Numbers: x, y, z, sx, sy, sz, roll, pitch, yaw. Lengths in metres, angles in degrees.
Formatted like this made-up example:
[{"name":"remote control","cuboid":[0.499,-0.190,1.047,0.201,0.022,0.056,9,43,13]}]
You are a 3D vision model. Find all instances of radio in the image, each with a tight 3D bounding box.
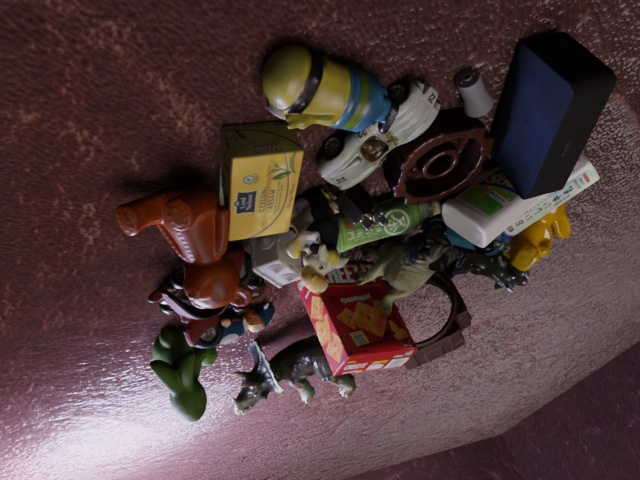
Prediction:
[{"name":"radio","cuboid":[0.334,-0.181,0.806,0.073,0.131,0.229,-16,146,-10]}]

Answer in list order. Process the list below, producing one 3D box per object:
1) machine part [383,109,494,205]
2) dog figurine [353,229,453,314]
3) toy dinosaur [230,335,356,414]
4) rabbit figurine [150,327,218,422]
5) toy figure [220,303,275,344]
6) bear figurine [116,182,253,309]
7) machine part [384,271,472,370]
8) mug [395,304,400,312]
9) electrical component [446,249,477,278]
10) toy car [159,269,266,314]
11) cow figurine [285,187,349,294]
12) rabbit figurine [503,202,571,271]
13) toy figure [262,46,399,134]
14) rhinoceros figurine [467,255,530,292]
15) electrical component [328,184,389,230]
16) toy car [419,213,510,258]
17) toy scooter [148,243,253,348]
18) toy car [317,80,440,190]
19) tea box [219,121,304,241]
[{"name":"machine part","cuboid":[0.187,-0.131,0.860,0.179,0.056,0.179,-16,147,-11]},{"name":"dog figurine","cuboid":[0.176,0.028,0.988,0.121,0.172,0.190,41,128,-13]},{"name":"toy dinosaur","cuboid":[-0.008,0.266,1.181,0.405,0.131,0.192,-21,141,13]},{"name":"rabbit figurine","cuboid":[-0.256,0.257,1.035,0.121,0.170,0.159,-17,147,-9]},{"name":"toy figure","cuboid":[-0.160,0.167,1.072,0.154,0.057,0.064,-13,-176,-16]},{"name":"bear figurine","cuboid":[-0.177,0.024,0.743,0.120,0.132,0.195,-1,108,22]},{"name":"machine part","cuboid":[0.194,0.149,1.119,0.201,0.202,0.087,-26,142,5]},{"name":"mug","cuboid":[0.133,0.179,1.239,0.107,0.081,0.109,-39,142,11]},{"name":"electrical component","cuboid":[0.282,0.035,1.131,0.048,0.075,0.119,-5,145,-26]},{"name":"toy car","cuboid":[-0.189,0.097,0.960,0.202,0.053,0.089,6,134,-34]},{"name":"cow figurine","cuboid":[0.000,-0.001,0.829,0.098,0.167,0.068,-35,139,20]},{"name":"rabbit figurine","cuboid":[0.452,-0.031,1.107,0.162,0.122,0.173,2,121,-37]},{"name":"toy figure","cuboid":[0.014,-0.184,0.664,0.180,0.082,0.089,4,120,-23]},{"name":"rhinoceros figurine","cuboid":[0.390,0.056,1.188,0.190,0.112,0.073,18,127,-35]},{"name":"electrical component","cuboid":[0.063,-0.060,0.855,0.078,0.102,0.045,-24,160,-49]},{"name":"toy car","cuboid":[0.275,-0.031,0.998,0.109,0.162,0.103,16,88,-54]},{"name":"toy scooter","cuboid":[-0.194,0.076,0.864,0.135,0.075,0.184,28,81,-29]},{"name":"toy car","cuboid":[0.083,-0.149,0.772,0.202,0.056,0.073,-37,144,21]},{"name":"tea box","cuboid":[-0.088,-0.080,0.758,0.098,0.068,0.169,-11,146,-18]}]
